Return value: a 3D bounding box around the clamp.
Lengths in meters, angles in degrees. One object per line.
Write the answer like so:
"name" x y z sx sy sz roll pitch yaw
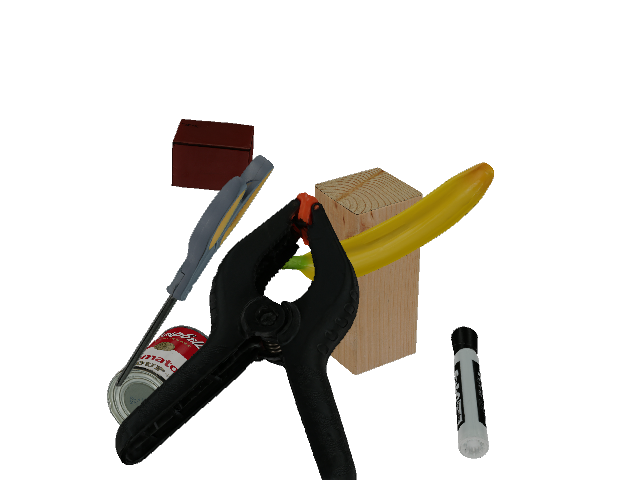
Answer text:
"clamp" -0.017 0.055 0.547 0.120 0.171 0.039 20 -26 12

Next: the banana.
"banana" 0.064 -0.006 0.919 0.198 0.037 0.069 -27 -17 9

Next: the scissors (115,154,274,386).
"scissors" -0.096 0.026 0.738 0.016 0.202 0.096 35 3 3

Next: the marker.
"marker" 0.099 0.097 0.714 0.020 0.020 0.121 0 32 5

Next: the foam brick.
"foam brick" -0.107 -0.086 1.073 0.078 0.051 0.053 6 33 1

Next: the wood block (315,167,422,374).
"wood block" 0.052 0.035 1.215 0.090 0.206 0.090 -17 32 -27

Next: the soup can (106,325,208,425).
"soup can" -0.141 0.127 0.966 0.069 0.068 0.102 0 16 18
